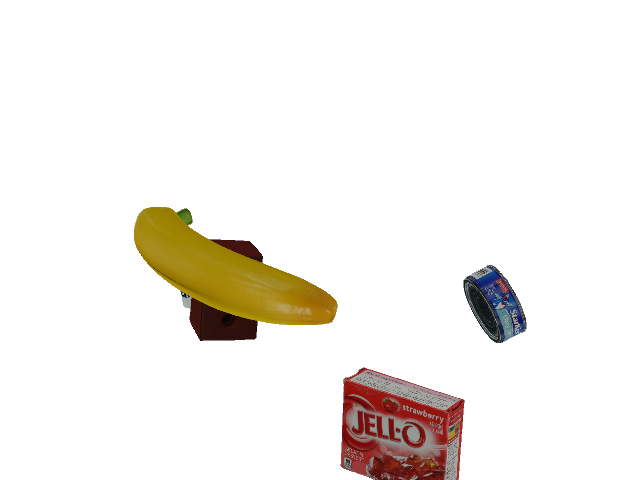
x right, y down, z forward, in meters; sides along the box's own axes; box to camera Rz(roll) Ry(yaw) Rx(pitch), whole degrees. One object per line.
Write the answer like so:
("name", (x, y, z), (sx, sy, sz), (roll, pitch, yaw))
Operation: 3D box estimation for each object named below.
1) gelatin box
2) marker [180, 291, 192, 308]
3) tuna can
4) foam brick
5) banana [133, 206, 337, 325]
("gelatin box", (0.057, 0.140, 0.771), (0.089, 0.073, 0.030), (14, 21, 33))
("marker", (-0.156, 0.022, 1.206), (0.020, 0.121, 0.020), (-6, 30, 3))
("tuna can", (0.197, 0.073, 1.215), (0.033, 0.086, 0.086), (-26, 4, -8))
("foam brick", (-0.083, 0.042, 0.934), (0.053, 0.078, 0.051), (0, 15, -17))
("banana", (-0.070, 0.011, 0.686), (0.069, 0.037, 0.198), (-16, 29, -31))
